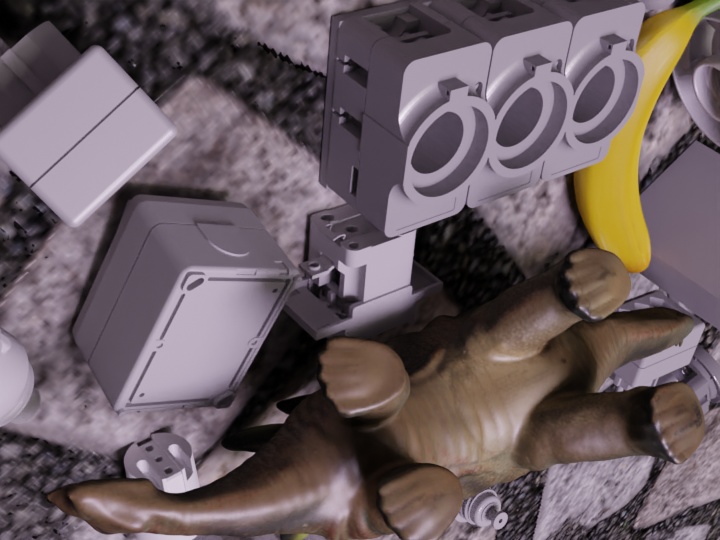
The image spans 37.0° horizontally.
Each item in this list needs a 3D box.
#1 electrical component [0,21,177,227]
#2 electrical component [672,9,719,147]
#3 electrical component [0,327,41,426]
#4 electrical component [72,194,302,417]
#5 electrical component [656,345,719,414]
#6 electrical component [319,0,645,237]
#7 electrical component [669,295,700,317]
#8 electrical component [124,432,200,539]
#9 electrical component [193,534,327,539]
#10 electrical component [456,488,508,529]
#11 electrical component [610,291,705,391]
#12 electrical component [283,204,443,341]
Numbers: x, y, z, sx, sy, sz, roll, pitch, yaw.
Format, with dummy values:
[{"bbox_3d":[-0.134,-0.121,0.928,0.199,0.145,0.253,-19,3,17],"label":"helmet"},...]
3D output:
[{"bbox_3d":[-0.108,-0.060,0.373,0.047,0.083,0.075,-44,104,-5],"label":"electrical component"},{"bbox_3d":[0.231,-0.118,0.625,0.064,0.099,0.099,-29,139,-13],"label":"electrical component"},{"bbox_3d":[-0.154,0.044,0.437,0.048,0.048,0.062,-43,149,-7],"label":"electrical component"},{"bbox_3d":[-0.082,0.018,0.474,0.062,0.061,0.096,2,128,-44],"label":"electrical component"},{"bbox_3d":[0.255,0.093,0.859,0.057,0.058,0.078,-35,140,-11],"label":"electrical component"},{"bbox_3d":[0.062,-0.083,0.518,0.150,0.062,0.089,-20,134,-31],"label":"electrical component"},{"bbox_3d":[0.264,0.019,0.813,0.040,0.046,0.040,-25,137,-27],"label":"electrical component"},{"bbox_3d":[-0.100,0.112,0.550,0.040,0.040,0.046,-24,130,-28],"label":"electrical component"},{"bbox_3d":[-0.063,0.196,0.638,0.150,0.062,0.089,24,104,-51],"label":"electrical component"},{"bbox_3d":[0.067,0.147,0.713,0.040,0.078,0.040,-16,118,-32],"label":"electrical component"},{"bbox_3d":[0.206,0.065,0.796,0.066,0.047,0.076,-16,132,-34],"label":"electrical component"},{"bbox_3d":[0.000,0.000,0.547,0.081,0.042,0.063,-20,133,-32],"label":"electrical component"}]
